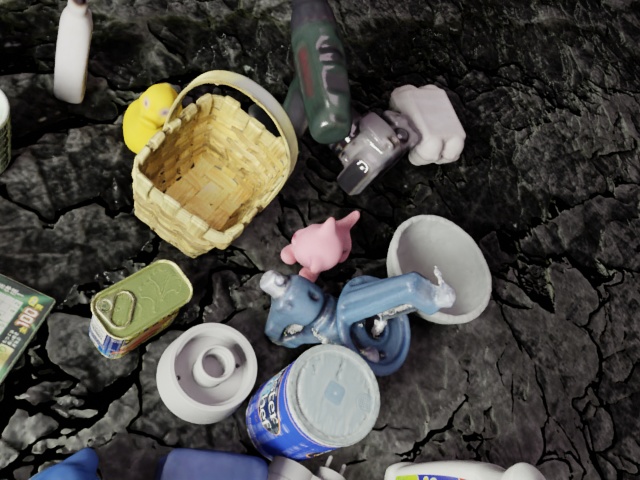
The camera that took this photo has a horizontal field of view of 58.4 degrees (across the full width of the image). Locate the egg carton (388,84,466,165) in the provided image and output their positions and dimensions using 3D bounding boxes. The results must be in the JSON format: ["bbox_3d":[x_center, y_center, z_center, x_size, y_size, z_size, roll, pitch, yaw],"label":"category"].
[{"bbox_3d":[0.182,-0.198,0.981,0.107,0.069,0.150,-10,69,-31],"label":"egg carton"}]

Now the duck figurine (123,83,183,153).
[{"bbox_3d":[-0.212,-0.171,0.753,0.078,0.086,0.104,26,55,-12],"label":"duck figurine"}]

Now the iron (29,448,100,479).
[{"bbox_3d":[-0.259,0.282,0.446,0.118,0.141,0.259,48,53,4],"label":"iron"}]

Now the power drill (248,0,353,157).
[{"bbox_3d":[-0.029,-0.214,0.794,0.076,0.208,0.229,-5,66,-29],"label":"power drill"}]

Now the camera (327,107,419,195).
[{"bbox_3d":[0.066,-0.165,0.883,0.137,0.100,0.143,47,53,3],"label":"camera"}]

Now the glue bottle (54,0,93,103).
[{"bbox_3d":[-0.297,-0.248,0.697,0.037,0.173,0.078,9,60,-23],"label":"glue bottle"}]

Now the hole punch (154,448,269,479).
[{"bbox_3d":[-0.110,0.262,0.565,0.109,0.091,0.101,15,58,-19],"label":"hole punch"}]

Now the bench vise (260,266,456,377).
[{"bbox_3d":[0.039,0.088,0.656,0.208,0.219,0.121,9,60,-23],"label":"bench vise"}]

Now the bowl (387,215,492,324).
[{"bbox_3d":[0.159,0.052,0.829,0.168,0.074,0.167,12,59,-21],"label":"bowl"}]

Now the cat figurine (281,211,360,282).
[{"bbox_3d":[0.007,0.003,0.750,0.067,0.117,0.128,49,53,4],"label":"cat figurine"}]
